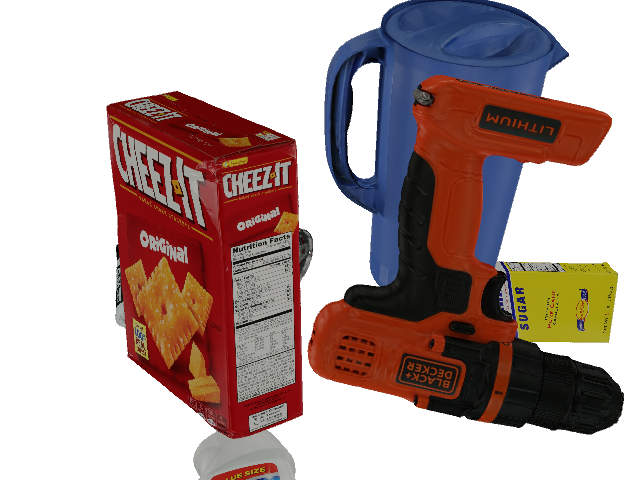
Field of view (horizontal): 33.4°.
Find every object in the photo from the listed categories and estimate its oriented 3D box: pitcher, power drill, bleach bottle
[{"bbox_3d":[0.093,-0.066,0.871,0.149,0.243,0.144,23,38,25],"label":"pitcher"},{"bbox_3d":[0.100,0.011,0.596,0.184,0.188,0.057,13,10,-5],"label":"power drill"},{"bbox_3d":[-0.059,0.211,0.750,0.102,0.068,0.251,-6,30,-6],"label":"bleach bottle"}]

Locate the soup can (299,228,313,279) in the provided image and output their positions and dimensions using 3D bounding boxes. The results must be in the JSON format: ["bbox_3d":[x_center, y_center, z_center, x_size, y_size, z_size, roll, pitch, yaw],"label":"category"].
[{"bbox_3d":[-0.068,0.006,1.201,0.102,0.068,0.068,19,10,29],"label":"soup can"}]

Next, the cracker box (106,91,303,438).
[{"bbox_3d":[-0.087,0.015,0.781,0.072,0.214,0.164,-17,27,-33],"label":"cracker box"}]

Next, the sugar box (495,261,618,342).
[{"bbox_3d":[0.261,0.074,1.282,0.176,0.093,0.048,-1,18,-7],"label":"sugar box"}]

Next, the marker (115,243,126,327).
[{"bbox_3d":[-0.185,0.038,1.014,0.020,0.020,0.121,0,34,-11],"label":"marker"}]
